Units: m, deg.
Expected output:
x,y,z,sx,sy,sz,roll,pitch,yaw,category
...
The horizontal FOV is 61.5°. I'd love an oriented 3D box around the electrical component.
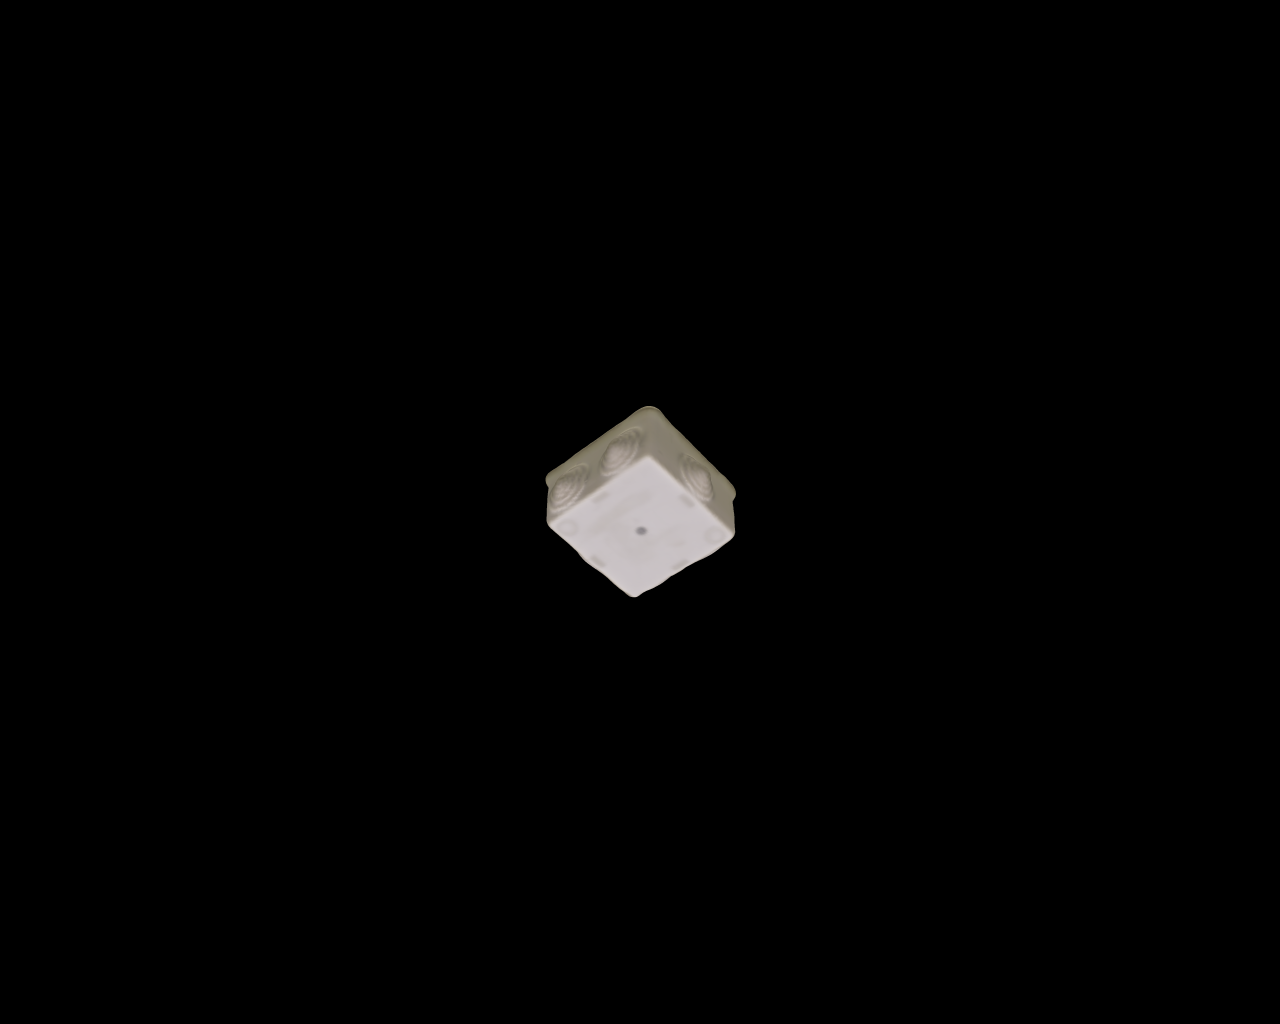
x,y,z,sx,sy,sz,roll,pitch,yaw,category
0.001,-0.003,0.650,0.099,0.048,0.099,-33,-58,24,electrical component
